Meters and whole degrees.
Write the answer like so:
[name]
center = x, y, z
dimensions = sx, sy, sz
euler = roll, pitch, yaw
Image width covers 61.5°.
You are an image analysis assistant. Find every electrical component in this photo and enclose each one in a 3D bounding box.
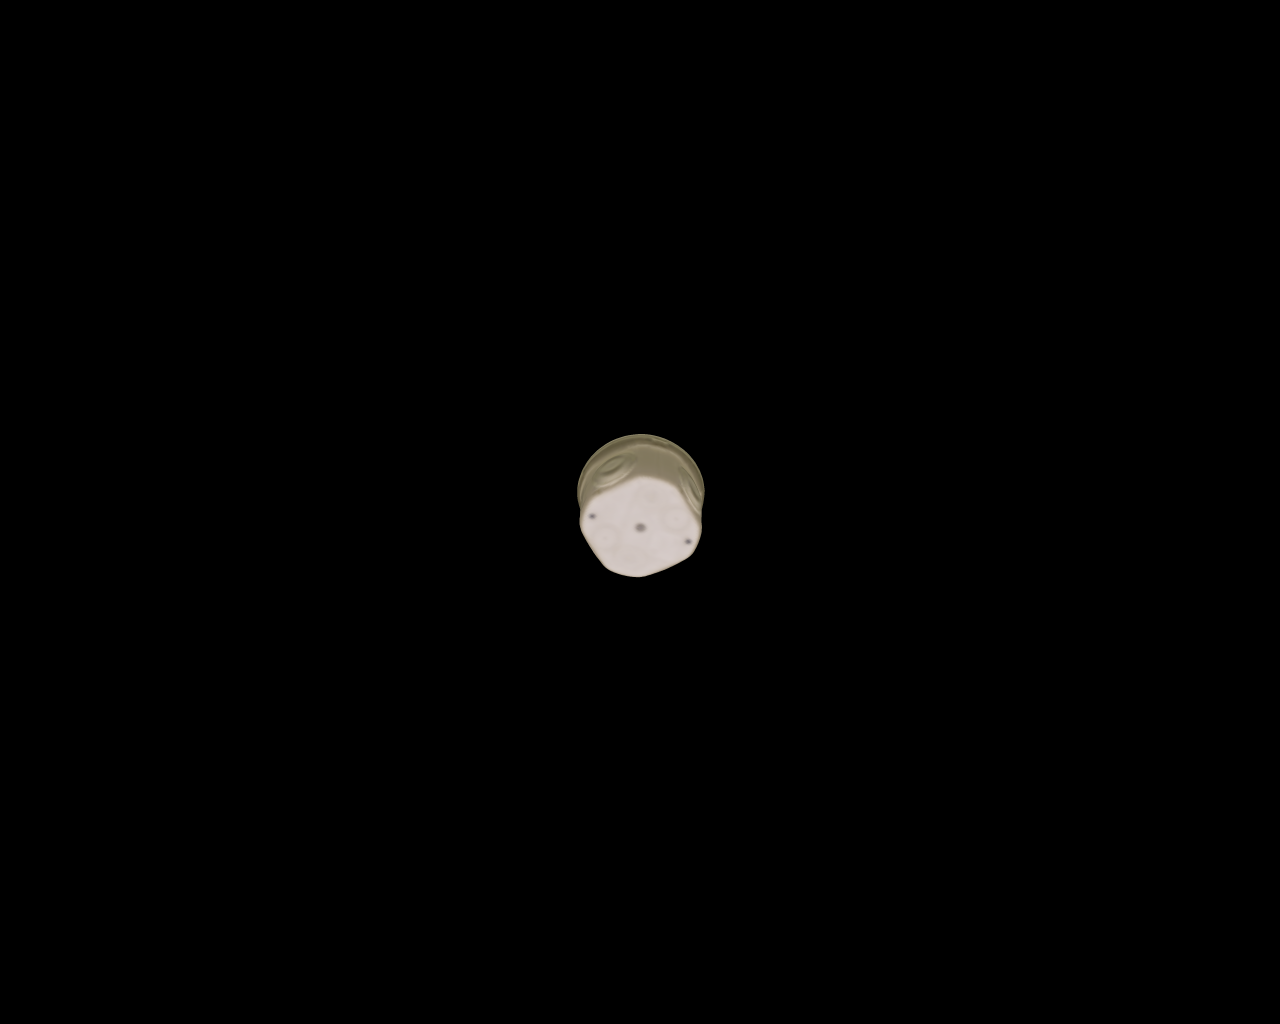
[electrical component]
center = 0.001, -0.003, 0.650
dimensions = 0.080, 0.080, 0.051
euler = 0, 30, 0
